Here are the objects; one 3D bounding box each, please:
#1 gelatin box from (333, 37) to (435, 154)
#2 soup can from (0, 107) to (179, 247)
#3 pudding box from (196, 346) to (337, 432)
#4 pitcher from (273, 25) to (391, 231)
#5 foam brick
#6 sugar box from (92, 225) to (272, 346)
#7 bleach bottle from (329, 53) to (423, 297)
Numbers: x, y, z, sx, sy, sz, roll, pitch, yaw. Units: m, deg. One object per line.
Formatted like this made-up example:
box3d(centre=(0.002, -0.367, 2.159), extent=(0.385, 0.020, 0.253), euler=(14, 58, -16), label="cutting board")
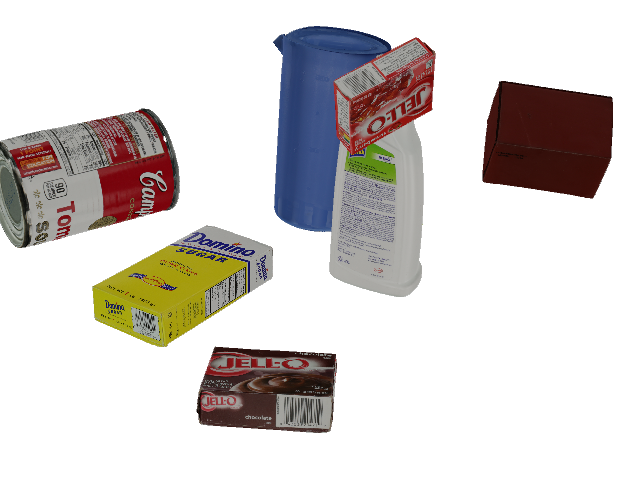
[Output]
box3d(centre=(0.055, -0.123, 0.910), extent=(0.089, 0.030, 0.073), euler=(-30, -30, -15), label="gelatin box")
box3d(centre=(-0.149, -0.040, 0.669), extent=(0.102, 0.068, 0.069), euler=(-17, 9, -29), label="soup can")
box3d(centre=(-0.043, 0.126, 0.915), extent=(0.113, 0.039, 0.090), euler=(5, 18, 1), label="pudding box")
box3d(centre=(0.016, -0.136, 1.329), extent=(0.144, 0.243, 0.149), euler=(-3, 25, -21), label="pitcher")
box3d(centre=(0.153, -0.068, 0.719), extent=(0.078, 0.051, 0.053), euler=(9, -28, 2), label="foam brick")
box3d(centre=(-0.136, 0.042, 1.086), extent=(0.093, 0.048, 0.175), euler=(18, 34, 29), label="sugar box")
box3d(centre=(0.067, -0.067, 1.095), extent=(0.103, 0.251, 0.068), euler=(15, 34, 16), label="bleach bottle")
